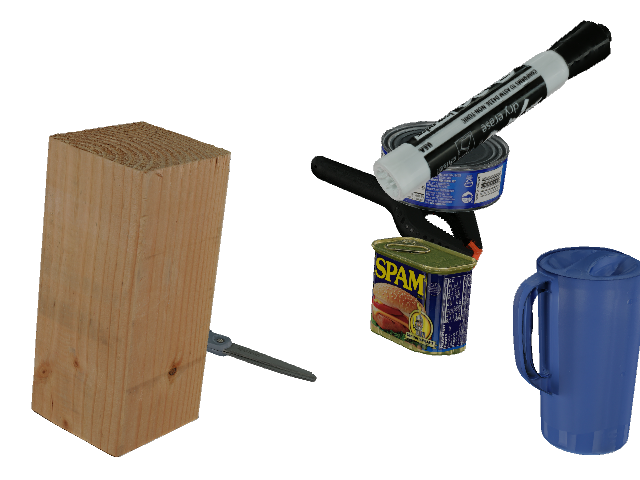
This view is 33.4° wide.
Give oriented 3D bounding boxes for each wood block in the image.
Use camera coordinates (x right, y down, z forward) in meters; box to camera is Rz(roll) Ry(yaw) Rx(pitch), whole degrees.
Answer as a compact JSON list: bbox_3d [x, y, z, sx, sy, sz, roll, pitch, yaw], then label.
[{"bbox_3d":[-0.134,0.031,0.746,0.090,0.206,0.090,21,23,30],"label":"wood block"}]

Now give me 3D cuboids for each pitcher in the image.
[{"bbox_3d":[0.321,0.137,1.314,0.149,0.243,0.144,5,17,20],"label":"pitcher"}]

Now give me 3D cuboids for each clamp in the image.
[{"bbox_3d":[0.097,-0.045,1.188,0.164,0.210,0.036,-15,-37,-28],"label":"clamp"}]

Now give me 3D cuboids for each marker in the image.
[{"bbox_3d":[0.074,-0.056,0.441,0.121,0.020,0.020,-35,11,-16],"label":"marker"}]

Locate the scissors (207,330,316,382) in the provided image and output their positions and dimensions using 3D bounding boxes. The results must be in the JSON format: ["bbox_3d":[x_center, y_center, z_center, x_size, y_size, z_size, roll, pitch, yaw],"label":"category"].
[{"bbox_3d":[-0.097,0.086,0.998,0.202,0.016,0.096,10,29,4],"label":"scissors"}]

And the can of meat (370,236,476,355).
[{"bbox_3d":[0.089,0.050,0.962,0.057,0.084,0.102,-8,18,-34],"label":"can of meat"}]

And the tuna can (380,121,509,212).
[{"bbox_3d":[0.083,-0.051,0.721,0.086,0.034,0.086,2,26,-1],"label":"tuna can"}]
